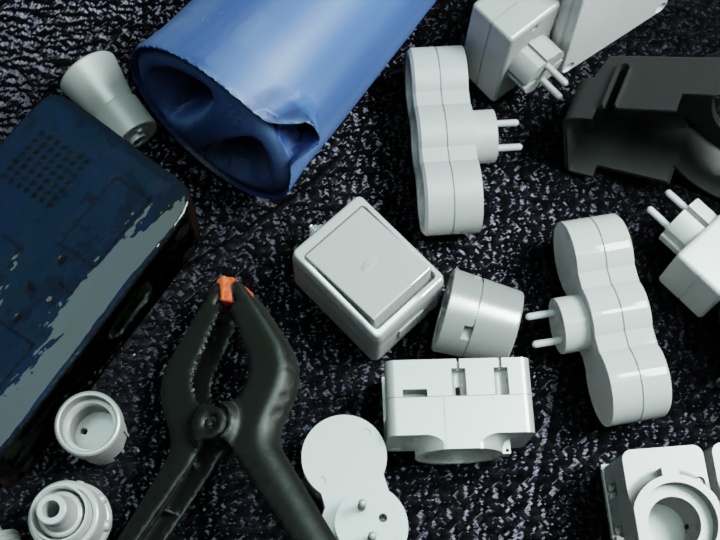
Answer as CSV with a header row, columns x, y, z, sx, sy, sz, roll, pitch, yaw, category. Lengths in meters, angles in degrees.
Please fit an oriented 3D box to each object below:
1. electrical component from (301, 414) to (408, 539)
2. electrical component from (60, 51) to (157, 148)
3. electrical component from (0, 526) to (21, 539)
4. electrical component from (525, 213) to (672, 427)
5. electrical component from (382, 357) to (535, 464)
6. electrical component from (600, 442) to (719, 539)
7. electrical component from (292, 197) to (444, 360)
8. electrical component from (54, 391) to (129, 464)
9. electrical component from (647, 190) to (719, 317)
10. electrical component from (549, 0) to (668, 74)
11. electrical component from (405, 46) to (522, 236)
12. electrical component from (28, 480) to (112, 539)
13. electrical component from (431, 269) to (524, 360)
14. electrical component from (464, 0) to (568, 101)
x,y,z,sx,sy,sz,roll,pitch,yaw,category
0.003,0.152,0.636,0.052,0.073,0.138,-16,71,-7,electrical component
-0.172,-0.114,0.749,0.044,0.044,0.065,-35,79,-13,electrical component
-0.215,0.174,0.639,0.048,0.048,0.062,-28,66,-11,electrical component
0.145,0.033,0.695,0.074,0.052,0.138,-9,70,-5,electrical component
0.060,0.089,0.673,0.089,0.050,0.055,-1,69,-2,electrical component
0.214,0.198,0.631,0.105,0.060,0.186,-4,70,-3,electrical component
0.000,0.000,0.699,0.062,0.061,0.096,-42,76,-15,electrical component
-0.164,0.099,0.666,0.040,0.046,0.040,1,70,-1,electrical component
0.227,-0.022,0.720,0.066,0.047,0.076,-40,75,-15,electrical component
0.171,-0.208,0.756,0.109,0.108,0.056,-34,71,-13,electrical component
0.074,-0.091,0.739,0.074,0.052,0.138,-4,69,-3,electrical component
-0.176,0.146,0.639,0.048,0.062,0.048,0,70,-1,electrical component
0.076,0.032,0.694,0.047,0.055,0.055,15,70,0,electrical component
0.115,-0.149,0.746,0.047,0.083,0.075,-39,75,-14,electrical component
